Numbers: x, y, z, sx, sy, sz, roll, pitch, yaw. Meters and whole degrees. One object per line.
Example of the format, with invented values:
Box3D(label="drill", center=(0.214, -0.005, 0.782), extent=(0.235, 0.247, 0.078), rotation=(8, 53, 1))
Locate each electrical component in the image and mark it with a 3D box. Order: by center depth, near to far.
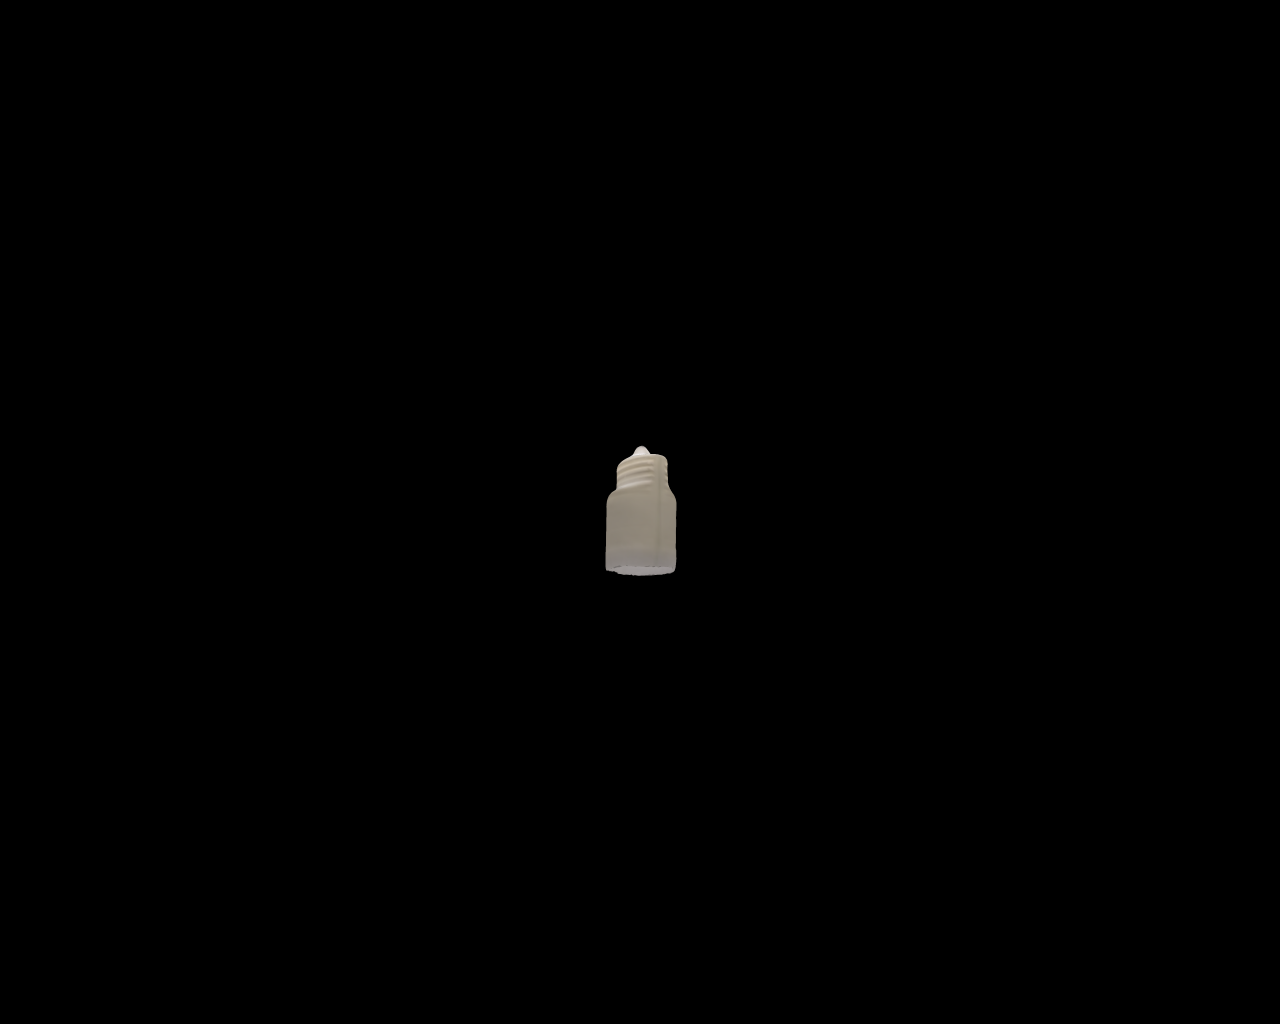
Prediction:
Box3D(label="electrical component", center=(0.001, -0.003, 0.650), extent=(0.043, 0.081, 0.043), rotation=(0, -13, 0))
